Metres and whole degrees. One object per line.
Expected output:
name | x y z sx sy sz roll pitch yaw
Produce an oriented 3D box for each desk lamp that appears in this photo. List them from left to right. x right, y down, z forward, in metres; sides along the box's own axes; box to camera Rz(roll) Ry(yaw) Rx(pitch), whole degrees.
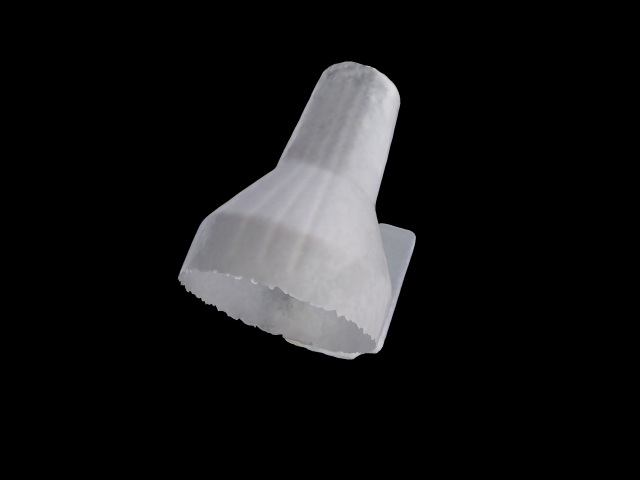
desk lamp | 0.004 0.001 0.400 0.117 0.214 0.203 15 54 12
